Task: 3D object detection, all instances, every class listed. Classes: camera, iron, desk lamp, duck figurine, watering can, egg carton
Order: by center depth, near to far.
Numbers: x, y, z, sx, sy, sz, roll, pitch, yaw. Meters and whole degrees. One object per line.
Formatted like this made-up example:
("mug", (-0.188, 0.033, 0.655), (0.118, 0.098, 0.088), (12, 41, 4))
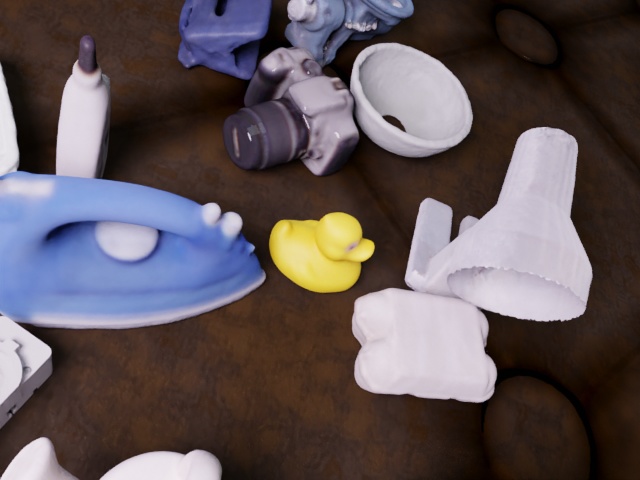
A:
("watering can", (-0.109, 0.183, 0.352), (0.173, 0.194, 0.101), (12, 57, -17))
("iron", (-0.153, -0.004, 0.476), (0.259, 0.141, 0.118), (4, 60, -22))
("egg carton", (0.103, 0.106, 0.570), (0.151, 0.069, 0.107), (9, 58, -19))
("desk lamp", (0.174, -0.001, 0.576), (0.118, 0.213, 0.203), (23, 55, -10))
("duck figurine", (0.005, 0.002, 0.578), (0.105, 0.086, 0.077), (24, 54, -10))
("camera", (-0.041, -0.141, 0.633), (0.137, 0.100, 0.143), (-23, 73, -33))

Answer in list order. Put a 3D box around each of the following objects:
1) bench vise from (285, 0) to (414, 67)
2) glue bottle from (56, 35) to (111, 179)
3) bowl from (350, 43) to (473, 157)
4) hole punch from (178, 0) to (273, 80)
("bench vise", (0.061, -0.318, 0.709), (0.121, 0.219, 0.208), (37, 53, 0))
("glue bottle", (-0.202, -0.110, 0.497), (0.037, 0.173, 0.078), (12, 57, -17))
("bowl", (0.104, -0.165, 0.728), (0.168, 0.074, 0.167), (11, 57, -18))
("hole punch", (-0.112, -0.260, 0.677), (0.101, 0.091, 0.108), (13, 57, -17))
